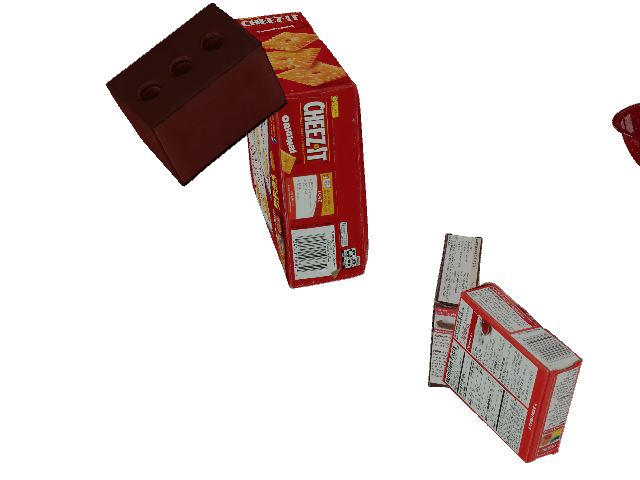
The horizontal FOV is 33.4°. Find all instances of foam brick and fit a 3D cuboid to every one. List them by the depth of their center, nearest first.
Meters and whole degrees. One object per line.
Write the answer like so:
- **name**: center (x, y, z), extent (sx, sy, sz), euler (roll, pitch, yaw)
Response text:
- **foam brick**: center (-0.068, -0.081, 0.592), extent (0.053, 0.078, 0.051), euler (44, -11, 34)

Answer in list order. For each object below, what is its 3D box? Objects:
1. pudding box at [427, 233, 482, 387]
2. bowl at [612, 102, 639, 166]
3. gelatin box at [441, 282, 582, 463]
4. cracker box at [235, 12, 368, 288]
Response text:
- **pudding box**: center (0.118, 0.060, 0.927), extent (0.039, 0.090, 0.113), euler (4, 32, 8)
- **bowl**: center (0.349, -0.086, 0.971), extent (0.162, 0.055, 0.162), euler (-5, 22, 2)
- **gelatin box**: center (0.116, 0.080, 0.659), extent (0.030, 0.073, 0.089), euler (-13, 37, -27)
- **cracker box**: center (-0.018, -0.084, 0.894), extent (0.072, 0.164, 0.214), euler (-9, 28, -8)
